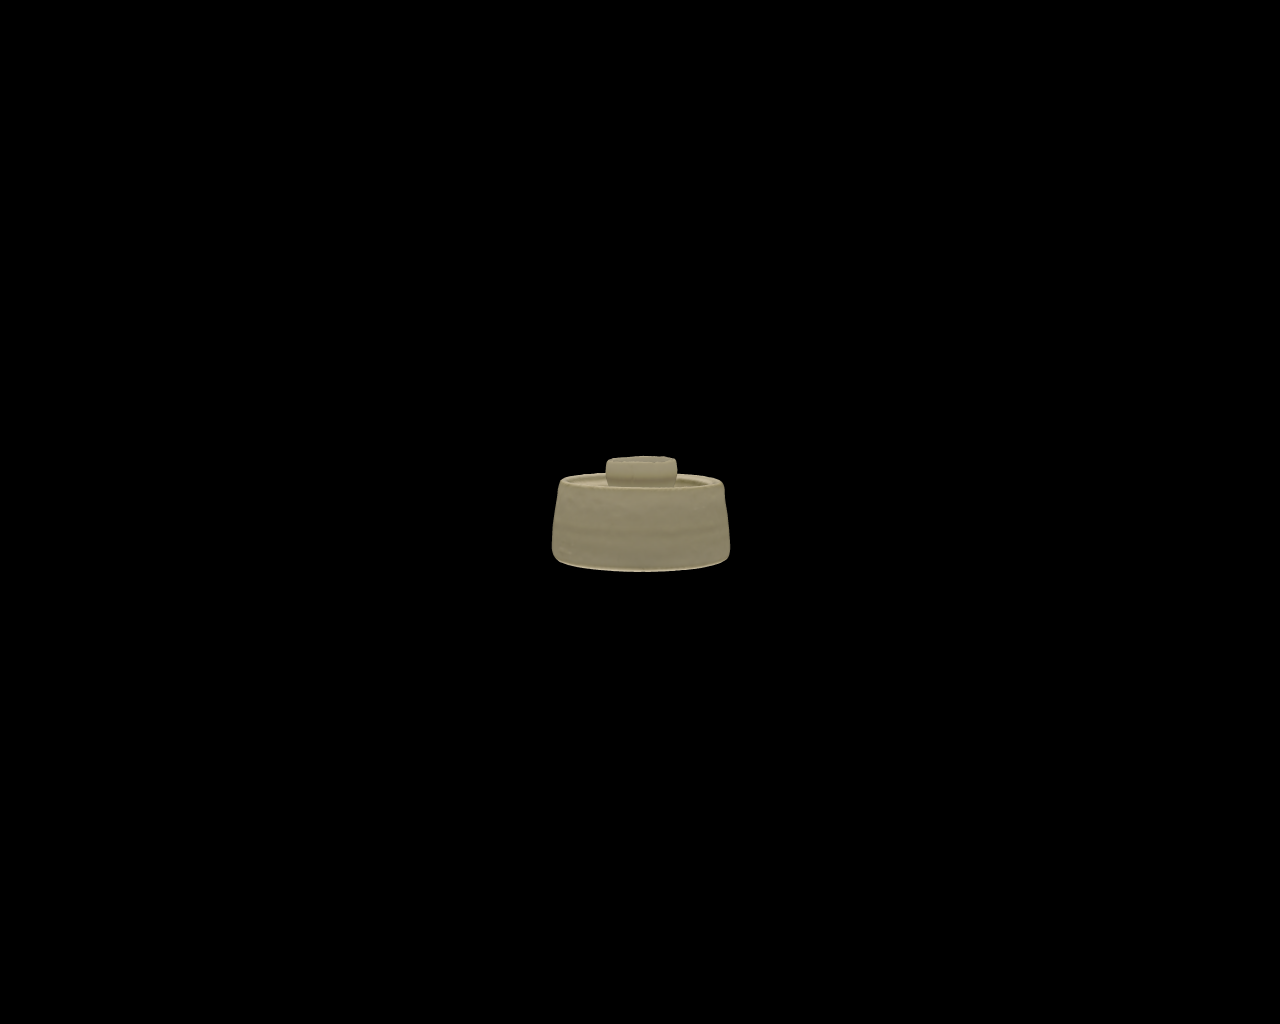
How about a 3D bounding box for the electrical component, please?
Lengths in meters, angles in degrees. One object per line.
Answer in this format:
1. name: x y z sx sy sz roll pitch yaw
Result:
1. electrical component: 0.001 -0.003 0.650 0.108 0.060 0.108 0 7 0
